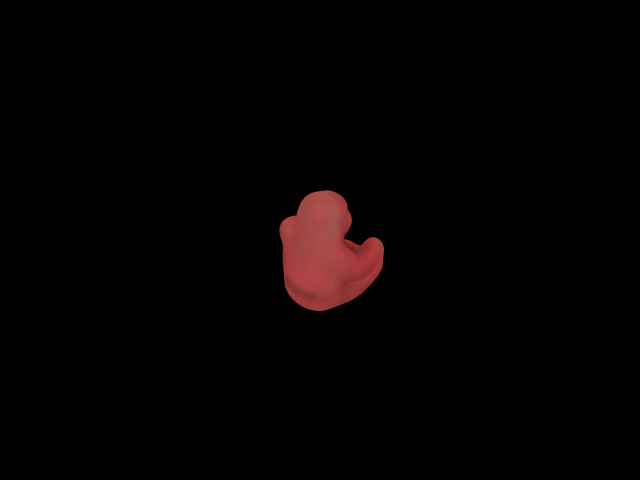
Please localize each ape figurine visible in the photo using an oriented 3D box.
[{"bbox_3d":[0.004,0.001,0.400,0.077,0.092,0.076,33,62,21],"label":"ape figurine"}]
